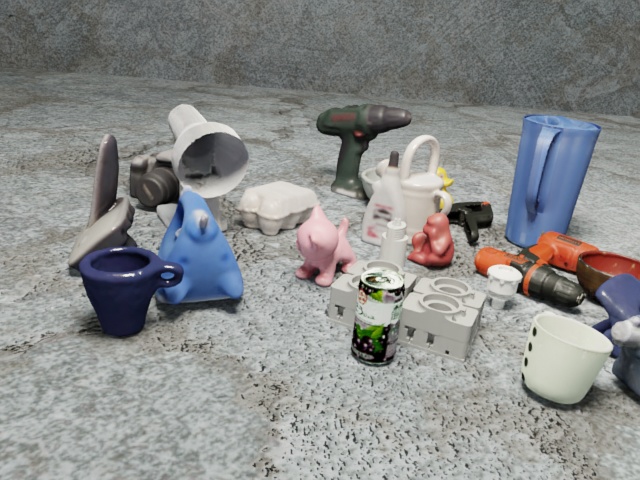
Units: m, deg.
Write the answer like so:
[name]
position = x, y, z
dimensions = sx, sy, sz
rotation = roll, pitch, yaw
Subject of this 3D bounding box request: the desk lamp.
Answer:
[desk lamp]
position = -0.212, -0.113, 0.977
dimensions = 0.118, 0.214, 0.202
rotation = -9, 26, -30

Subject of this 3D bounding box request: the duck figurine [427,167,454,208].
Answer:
[duck figurine]
position = 0.250, -0.122, 1.276
dimensions = 0.104, 0.086, 0.078
rotation = 16, 24, 25

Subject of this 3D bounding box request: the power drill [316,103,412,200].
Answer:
[power drill]
position = 0.091, -0.203, 1.274
dimensions = 0.228, 0.208, 0.076
rotation = 19, 26, 31

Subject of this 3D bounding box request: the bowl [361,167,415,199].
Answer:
[bowl]
position = 0.166, -0.099, 1.214
dimensions = 0.167, 0.075, 0.167
rotation = 5, 22, -2

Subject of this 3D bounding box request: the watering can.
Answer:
[watering can]
position = 0.170, -0.099, 1.057
dimensions = 0.172, 0.194, 0.101
rotation = 16, 25, 26

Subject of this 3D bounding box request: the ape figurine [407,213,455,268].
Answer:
[ape figurine]
position = 0.191, -0.002, 0.958
dimensions = 0.076, 0.092, 0.077
rotation = 3, 22, -5

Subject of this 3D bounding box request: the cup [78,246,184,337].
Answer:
[cup]
position = -0.224, 0.066, 0.691
dimensions = 0.118, 0.095, 0.091
rotation = 1, 22, -10

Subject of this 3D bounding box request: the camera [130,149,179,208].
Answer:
[camera]
position = -0.318, -0.123, 1.127
dimensions = 0.143, 0.101, 0.137
rotation = 10, 22, 11

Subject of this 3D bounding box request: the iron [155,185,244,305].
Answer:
[iron]
position = -0.183, -0.008, 0.821
dimensions = 0.119, 0.141, 0.257
rotation = -4, 24, -21

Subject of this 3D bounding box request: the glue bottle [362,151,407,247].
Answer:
[glue bottle]
position = 0.119, -0.072, 1.006
dimensions = 0.078, 0.173, 0.037
rotation = 13, 23, 19

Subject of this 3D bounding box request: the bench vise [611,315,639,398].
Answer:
[bench vise]
position = 0.435, 0.083, 0.633
dimensions = 0.208, 0.220, 0.121
rotation = -9, 26, -31

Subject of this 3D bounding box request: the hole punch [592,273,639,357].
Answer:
[hole punch]
position = 0.417, 0.103, 0.752
dimensions = 0.109, 0.091, 0.100
rotation = -14, 29, -40

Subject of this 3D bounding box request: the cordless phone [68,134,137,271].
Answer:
[cordless phone]
position = -0.323, -0.055, 0.846
dimensions = 0.094, 0.185, 0.147
rotation = -2, 23, -17

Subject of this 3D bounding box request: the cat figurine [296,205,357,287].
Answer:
[cat figurine]
position = 0.008, 0.003, 0.869
dimensions = 0.067, 0.118, 0.128
rotation = 19, 26, 30

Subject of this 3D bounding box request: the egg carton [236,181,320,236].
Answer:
[egg carton]
position = -0.077, -0.063, 1.076
dimensions = 0.107, 0.069, 0.151
rotation = 20, 26, 32
